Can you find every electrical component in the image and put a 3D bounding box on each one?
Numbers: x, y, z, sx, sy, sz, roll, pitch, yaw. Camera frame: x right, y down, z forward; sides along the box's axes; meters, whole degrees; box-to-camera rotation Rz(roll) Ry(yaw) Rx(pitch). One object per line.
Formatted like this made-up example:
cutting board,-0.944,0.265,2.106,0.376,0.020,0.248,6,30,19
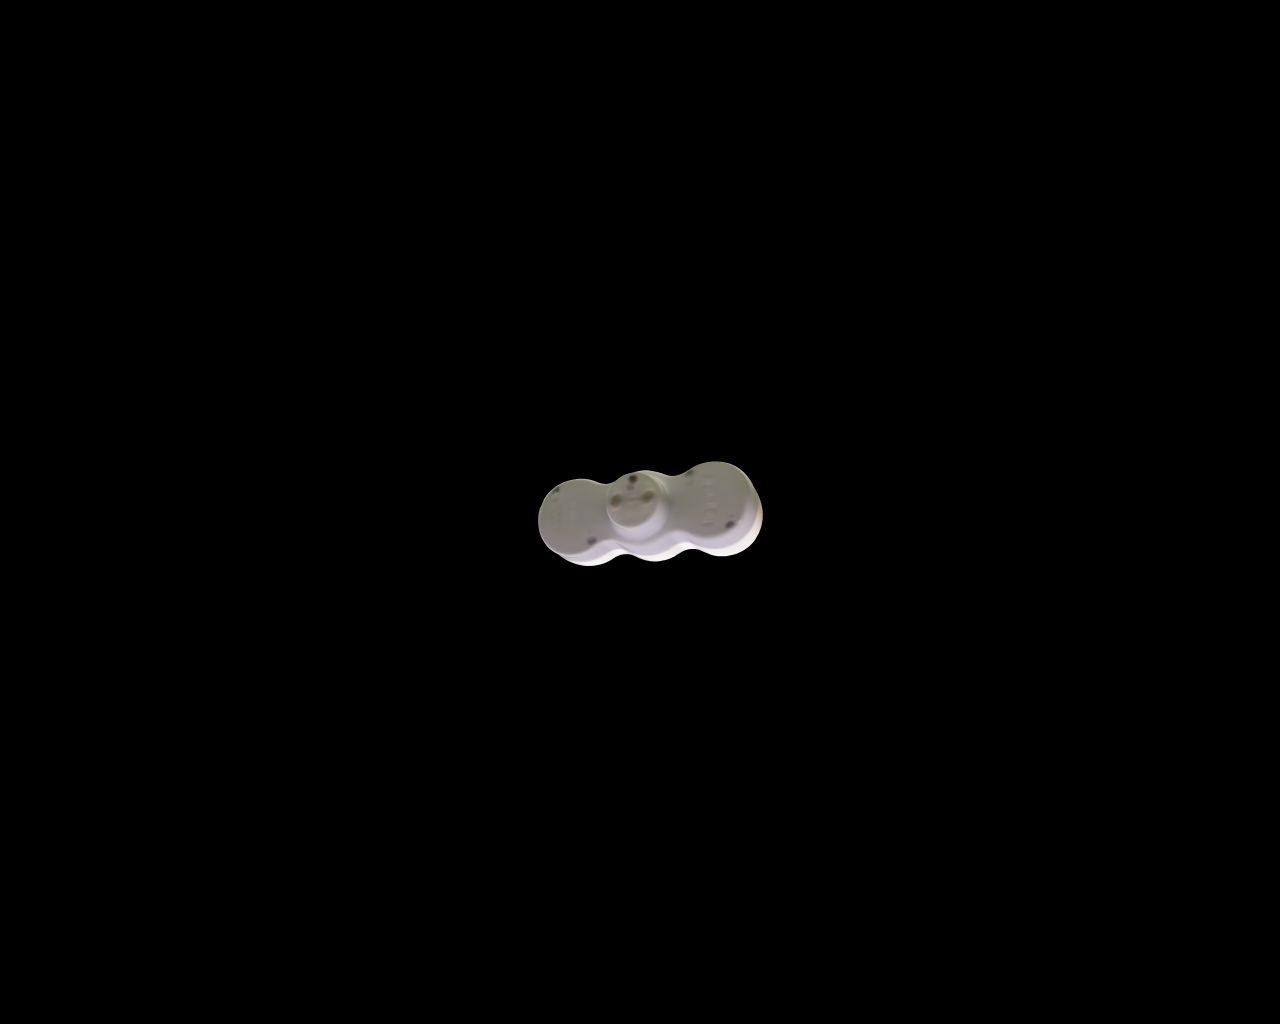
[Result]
electrical component,0.001,-0.003,0.650,0.138,0.052,0.073,-6,-19,16
